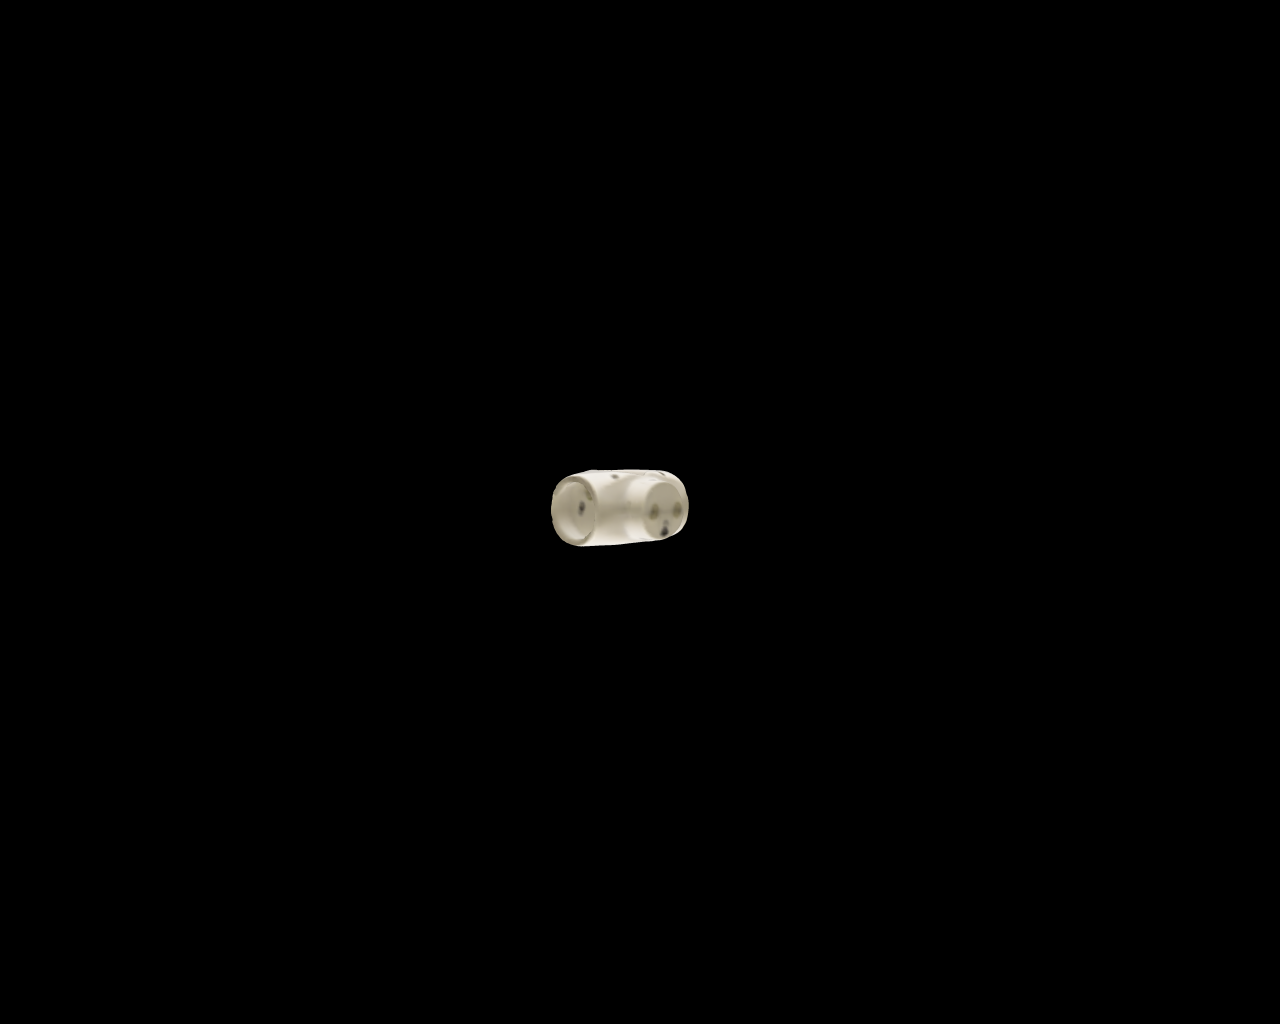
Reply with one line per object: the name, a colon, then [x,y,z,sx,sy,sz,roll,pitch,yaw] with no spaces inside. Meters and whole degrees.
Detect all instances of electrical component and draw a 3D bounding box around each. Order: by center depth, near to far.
electrical component: [0.001,-0.003,0.650,0.077,0.043,0.079,-4,6,-43]
